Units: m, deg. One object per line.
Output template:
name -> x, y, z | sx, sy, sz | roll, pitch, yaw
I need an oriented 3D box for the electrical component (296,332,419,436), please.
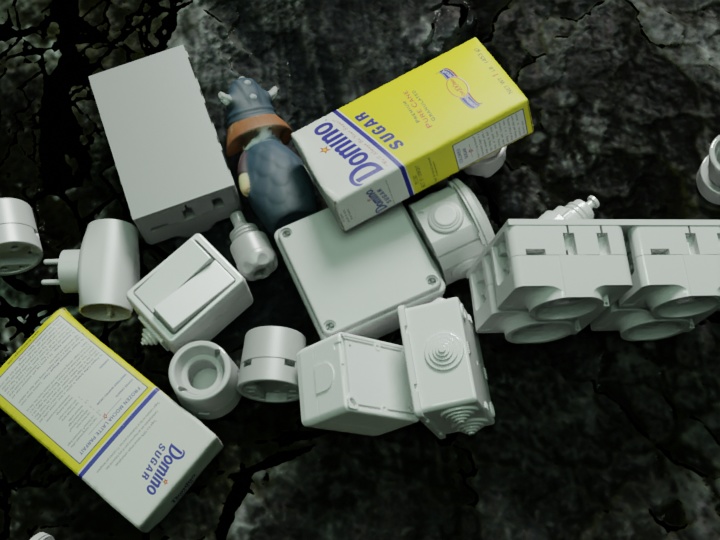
electrical component -> 0.001, 0.092, 0.840 | 0.061, 0.096, 0.061 | -26, 60, 40

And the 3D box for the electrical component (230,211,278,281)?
electrical component -> -0.095, -0.023, 0.918 | 0.035, 0.035, 0.061 | -23, 66, -6

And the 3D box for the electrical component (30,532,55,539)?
electrical component -> -0.235, 0.239, 0.793 | 0.051, 0.080, 0.080 | 22, 70, 6

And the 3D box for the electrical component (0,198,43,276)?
electrical component -> -0.304, -0.029, 0.923 | 0.055, 0.055, 0.047 | -16, 64, -3

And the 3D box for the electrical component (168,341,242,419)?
electrical component -> -0.125, 0.088, 0.866 | 0.055, 0.047, 0.055 | -1, 67, 3

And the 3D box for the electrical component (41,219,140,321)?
electrical component -> -0.230, 0.001, 0.910 | 0.079, 0.044, 0.077 | -2, 67, 3

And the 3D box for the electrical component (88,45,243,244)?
electrical component -> -0.169, -0.108, 0.942 | 0.089, 0.061, 0.150 | -20, 68, -5

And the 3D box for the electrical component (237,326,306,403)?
electrical component -> -0.069, 0.076, 0.865 | 0.055, 0.055, 0.047 | 1, 64, 4

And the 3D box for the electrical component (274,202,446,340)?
electrical component -> 0.000, 0.000, 0.890 | 0.109, 0.056, 0.108 | -24, 68, -6

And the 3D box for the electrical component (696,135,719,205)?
electrical component -> 0.311, -0.085, 0.907 | 0.045, 0.055, 0.045 | -1, 67, 3

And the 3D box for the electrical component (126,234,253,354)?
electrical component -> -0.145, 0.026, 0.886 | 0.096, 0.061, 0.062 | -42, 71, -13

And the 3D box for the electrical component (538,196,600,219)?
electrical component -> 0.170, -0.034, 0.902 | 0.078, 0.040, 0.040 | -40, 71, -12

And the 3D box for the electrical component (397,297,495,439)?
electrical component -> 0.069, 0.076, 0.833 | 0.048, 0.099, 0.099 | -14, 67, 12

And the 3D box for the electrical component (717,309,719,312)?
electrical component -> 0.313, 0.004, 0.869 | 0.078, 0.057, 0.058 | 24, 71, 13

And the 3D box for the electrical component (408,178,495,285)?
electrical component -> 0.078, -0.031, 0.887 | 0.051, 0.080, 0.080 | -25, 68, -2

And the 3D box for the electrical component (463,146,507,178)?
electrical component -> 0.105, -0.110, 0.926 | 0.043, 0.062, 0.043 | -1, 68, 3

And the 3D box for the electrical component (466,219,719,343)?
electrical component -> 0.189, 0.010, 0.825 | 0.186, 0.105, 0.060 | 0, 68, -12
